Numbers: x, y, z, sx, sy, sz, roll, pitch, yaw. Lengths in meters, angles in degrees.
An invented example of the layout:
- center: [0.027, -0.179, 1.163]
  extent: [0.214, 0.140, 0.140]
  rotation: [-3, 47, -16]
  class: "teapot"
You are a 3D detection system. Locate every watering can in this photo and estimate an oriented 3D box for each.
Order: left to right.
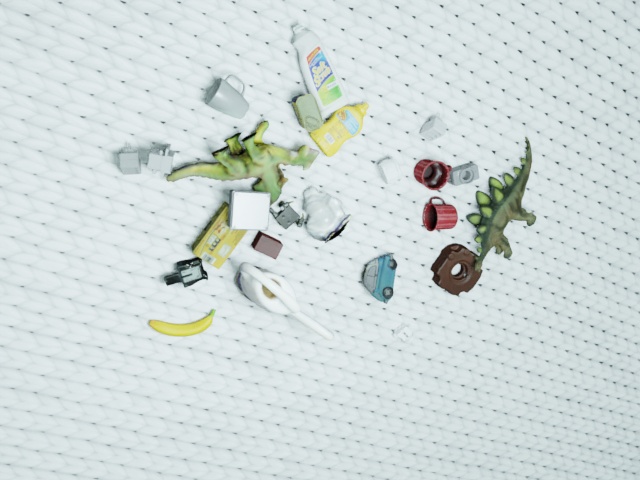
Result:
- center: [-0.118, 0.177, 1.515]
  extent: [0.344, 0.224, 0.105]
  rotation: [45, 74, -22]
  class: "watering can"

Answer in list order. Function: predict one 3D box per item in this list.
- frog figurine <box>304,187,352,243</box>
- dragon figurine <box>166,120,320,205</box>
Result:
- center: [0.005, -0.078, 1.559]
  extent: [0.161, 0.122, 0.136]
  rotation: [45, 101, 14]
  class: "frog figurine"
- center: [-0.198, -0.185, 1.465]
  extent: [0.410, 0.124, 0.238]
  rotation: [-27, 119, 2]
  class: "dragon figurine"
